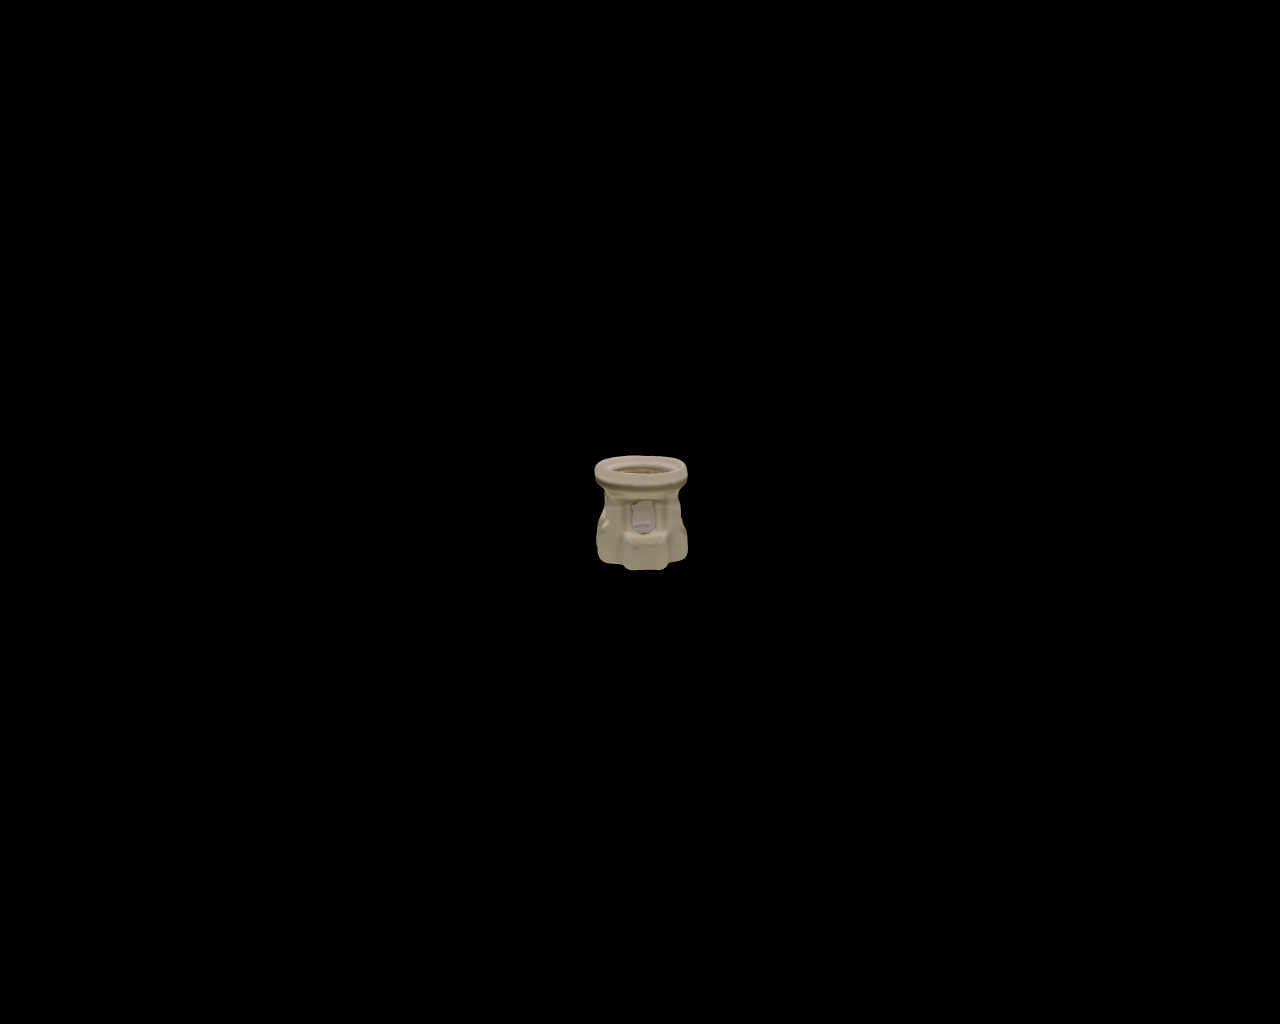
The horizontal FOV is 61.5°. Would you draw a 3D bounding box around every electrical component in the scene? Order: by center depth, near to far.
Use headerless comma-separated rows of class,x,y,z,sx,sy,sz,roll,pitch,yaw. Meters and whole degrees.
electrical component,0.001,-0.003,0.650,0.058,0.056,0.078,-1,16,-3
